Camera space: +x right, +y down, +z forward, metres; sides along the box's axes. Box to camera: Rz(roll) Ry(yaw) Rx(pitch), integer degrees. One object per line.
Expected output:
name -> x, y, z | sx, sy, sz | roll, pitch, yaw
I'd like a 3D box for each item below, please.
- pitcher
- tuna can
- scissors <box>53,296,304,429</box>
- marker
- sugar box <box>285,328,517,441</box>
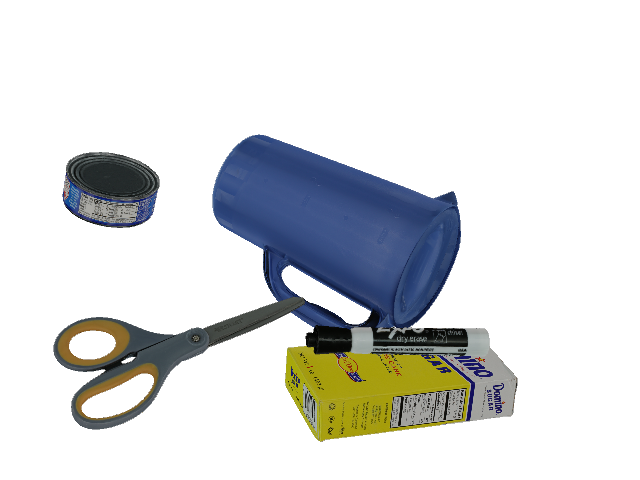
pitcher -> 0.007, -0.009, 1.082 | 0.243, 0.145, 0.149 | 25, 27, 25
tuna can -> -0.193, -0.047, 0.984 | 0.086, 0.034, 0.086 | 13, 29, -7
scissors -> -0.113, 0.068, 0.809 | 0.201, 0.096, 0.016 | -36, -21, -33
marker -> 0.050, 0.066, 0.696 | 0.121, 0.020, 0.020 | 2, 0, -11
sugar box -> 0.067, 0.119, 0.905 | 0.176, 0.048, 0.093 | -7, 26, -17
